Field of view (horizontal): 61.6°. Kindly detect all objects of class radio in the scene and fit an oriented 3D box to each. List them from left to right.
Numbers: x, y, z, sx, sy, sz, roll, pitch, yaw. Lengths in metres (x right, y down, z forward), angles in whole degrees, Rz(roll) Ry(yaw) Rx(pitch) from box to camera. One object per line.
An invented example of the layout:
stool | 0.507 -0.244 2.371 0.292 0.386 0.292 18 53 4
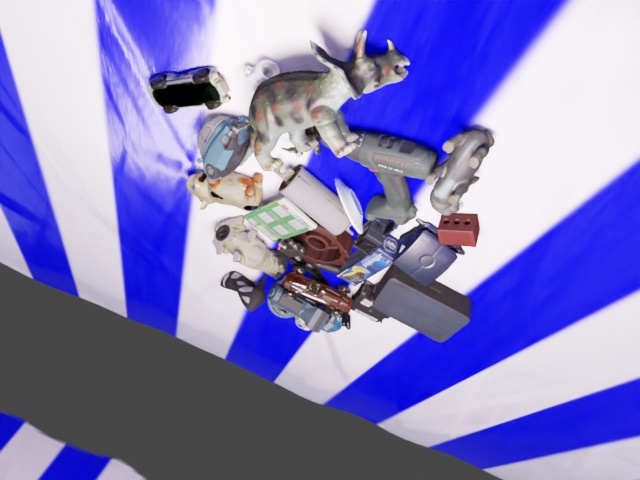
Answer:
radio | 0.256 0.161 1.370 0.230 0.073 0.131 28 132 -4

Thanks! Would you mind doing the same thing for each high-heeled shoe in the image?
high-heeled shoe | -0.253 0.172 1.678 0.249 0.145 0.086 -14 130 42

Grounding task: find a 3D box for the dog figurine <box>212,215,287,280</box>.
dog figurine | -0.193 0.029 1.494 0.173 0.121 0.190 43 -179 36

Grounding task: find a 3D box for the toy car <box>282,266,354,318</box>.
toy car | -0.005 0.140 1.457 0.202 0.089 0.053 23 156 -1

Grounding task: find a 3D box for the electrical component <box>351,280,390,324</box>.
electrical component | 0.154 0.170 1.490 0.115 0.058 0.134 26 147 -6

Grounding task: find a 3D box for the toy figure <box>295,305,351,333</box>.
toy figure | 0.007 0.240 1.669 0.180 0.089 0.082 -2 128 22

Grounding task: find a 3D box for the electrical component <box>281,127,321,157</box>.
electrical component | -0.041 -0.212 1.084 0.078 0.045 0.102 15 146 17

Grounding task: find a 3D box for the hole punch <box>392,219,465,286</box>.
hole punch | 0.238 0.032 1.212 0.142 0.092 0.116 37 142 -12

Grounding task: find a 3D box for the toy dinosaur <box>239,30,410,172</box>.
toy dinosaur | -0.045 -0.234 0.950 0.405 0.131 0.192 -8 114 34

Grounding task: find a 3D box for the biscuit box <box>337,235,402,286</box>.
biscuit box | 0.121 0.049 1.335 0.059 0.063 0.202 32 147 -12

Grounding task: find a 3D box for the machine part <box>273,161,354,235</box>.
machine part | -0.006 -0.088 1.208 0.243 0.079 0.079 37 145 -21

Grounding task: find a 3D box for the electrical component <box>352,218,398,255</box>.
electrical component | 0.128 -0.021 1.218 0.048 0.075 0.119 31 151 -11

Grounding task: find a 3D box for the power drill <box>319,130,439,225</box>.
power drill | 0.120 -0.130 1.077 0.232 0.086 0.207 11 138 20

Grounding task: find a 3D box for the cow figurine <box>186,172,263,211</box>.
cow figurine | -0.233 -0.120 1.310 0.195 0.085 0.127 14 145 9

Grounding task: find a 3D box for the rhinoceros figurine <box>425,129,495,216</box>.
rhinoceros figurine | 0.248 -0.119 0.978 0.073 0.112 0.190 34 138 17

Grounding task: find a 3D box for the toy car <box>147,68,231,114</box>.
toy car | -0.268 -0.304 1.093 0.202 0.056 0.073 2 135 29

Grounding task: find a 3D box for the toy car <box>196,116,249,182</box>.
toy car | -0.213 -0.209 1.153 0.103 0.109 0.161 42 139 6

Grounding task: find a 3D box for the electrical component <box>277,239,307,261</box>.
electrical component | -0.065 0.025 1.354 0.063 0.021 0.094 -2 149 36

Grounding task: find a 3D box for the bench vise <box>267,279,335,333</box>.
bench vise | -0.066 0.182 1.579 0.223 0.128 0.241 20 -177 -23

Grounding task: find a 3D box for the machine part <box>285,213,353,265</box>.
machine part | -0.003 -0.004 1.346 0.179 0.056 0.179 18 148 12
